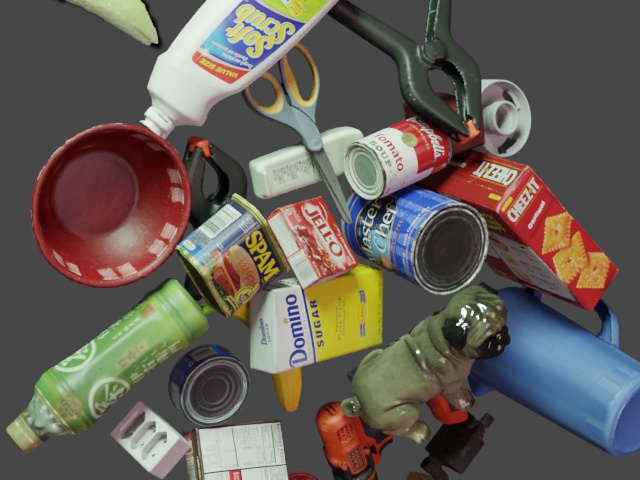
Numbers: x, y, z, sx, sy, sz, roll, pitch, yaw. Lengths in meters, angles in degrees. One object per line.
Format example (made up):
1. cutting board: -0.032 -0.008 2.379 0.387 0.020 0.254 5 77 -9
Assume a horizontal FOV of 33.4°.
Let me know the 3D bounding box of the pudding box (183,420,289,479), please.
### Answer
1. pudding box: -0.091 0.251 1.189 0.113 0.039 0.090 2 70 -34

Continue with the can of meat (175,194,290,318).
1. can of meat: -0.089 0.018 1.074 0.084 0.058 0.102 -40 139 -15

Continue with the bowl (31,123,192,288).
1. bowl: -0.207 -0.038 1.031 0.161 0.055 0.162 -11 111 -29

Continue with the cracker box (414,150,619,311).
1. cracker box: 0.225 -0.018 1.243 0.213 0.164 0.072 42 80 -35

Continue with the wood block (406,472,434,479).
1. wood block: 0.201 0.379 1.406 0.205 0.091 0.090 21 94 -35

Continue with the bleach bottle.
1. bleach bottle: -0.079 -0.196 1.056 0.251 0.068 0.102 -50 123 -6

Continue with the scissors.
1. scissors: -0.026 -0.106 1.116 0.096 0.016 0.202 -13 96 -22

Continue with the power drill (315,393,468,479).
1. power drill: 0.092 0.238 1.311 0.187 0.057 0.184 -33 126 -20

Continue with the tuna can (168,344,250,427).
1. tuna can: -0.120 0.160 1.166 0.086 0.034 0.086 -11 112 -28

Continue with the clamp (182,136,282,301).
1. clamp: -0.097 -0.030 1.116 0.120 0.039 0.171 -23 121 -36

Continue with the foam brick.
1. foam brick: 0.140 -0.131 1.205 0.051 0.078 0.053 -23 117 -27

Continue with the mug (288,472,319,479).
1. mug: -0.020 0.325 1.255 0.093 0.082 0.117 -38 122 -16

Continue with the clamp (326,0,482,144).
1. clamp: 0.104 -0.198 1.138 0.164 0.036 0.210 -19 84 -21

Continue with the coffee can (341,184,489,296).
1. coffee can: 0.103 -0.008 1.184 0.102 0.140 0.103 -11 111 -29

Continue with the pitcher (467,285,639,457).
1. pitcher: 0.300 0.151 1.298 0.144 0.243 0.149 -22 122 -28

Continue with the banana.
1. banana: -0.064 0.110 1.181 0.069 0.037 0.197 -48 127 -16

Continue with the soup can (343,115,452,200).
1. soup can: 0.084 -0.091 1.159 0.102 0.069 0.068 -26 118 -32

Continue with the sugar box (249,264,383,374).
1. sugar box: -0.001 0.085 1.178 0.175 0.048 0.093 -11 104 -48

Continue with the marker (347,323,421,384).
1. marker: 0.085 0.137 1.296 0.121 0.020 0.020 -32 120 -20

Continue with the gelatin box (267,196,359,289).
1. gelatin box: -0.008 0.001 1.144 0.073 0.030 0.089 -18 77 -51
